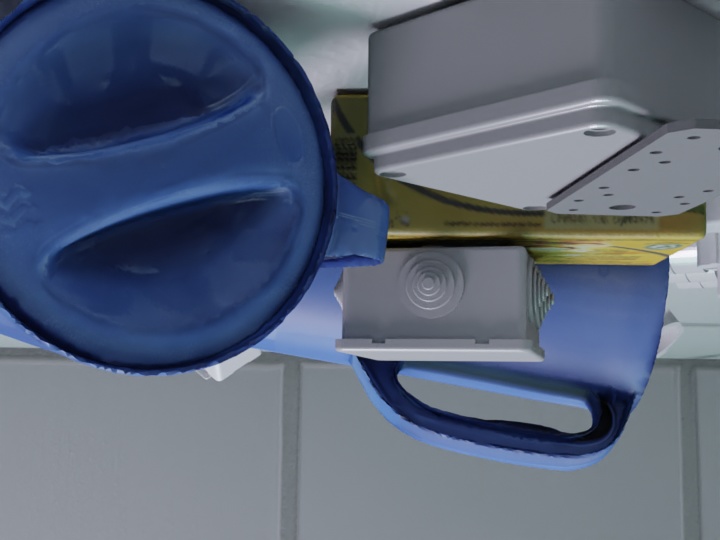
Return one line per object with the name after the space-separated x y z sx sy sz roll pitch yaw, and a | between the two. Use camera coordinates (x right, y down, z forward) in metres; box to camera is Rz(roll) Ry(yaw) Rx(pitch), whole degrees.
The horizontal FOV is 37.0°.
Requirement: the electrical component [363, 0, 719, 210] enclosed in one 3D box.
0.075 -0.062 0.402 0.109 0.056 0.109 -7 169 44 | electrical component

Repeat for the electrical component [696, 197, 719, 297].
0.218 -0.020 0.636 0.083 0.075 0.047 7 170 -40 | electrical component

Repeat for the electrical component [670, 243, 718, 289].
0.243 -0.018 0.735 0.074 0.052 0.138 -4 171 29 | electrical component

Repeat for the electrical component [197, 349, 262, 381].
-0.122 0.018 0.750 0.079 0.063 0.121 -33 -128 -30 | electrical component

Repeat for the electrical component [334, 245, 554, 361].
0.041 0.017 0.516 0.100 0.048 0.100 -1 172 14 | electrical component

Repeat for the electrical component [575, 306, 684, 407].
0.174 0.038 0.816 0.105 0.060 0.186 -38 149 10 | electrical component
